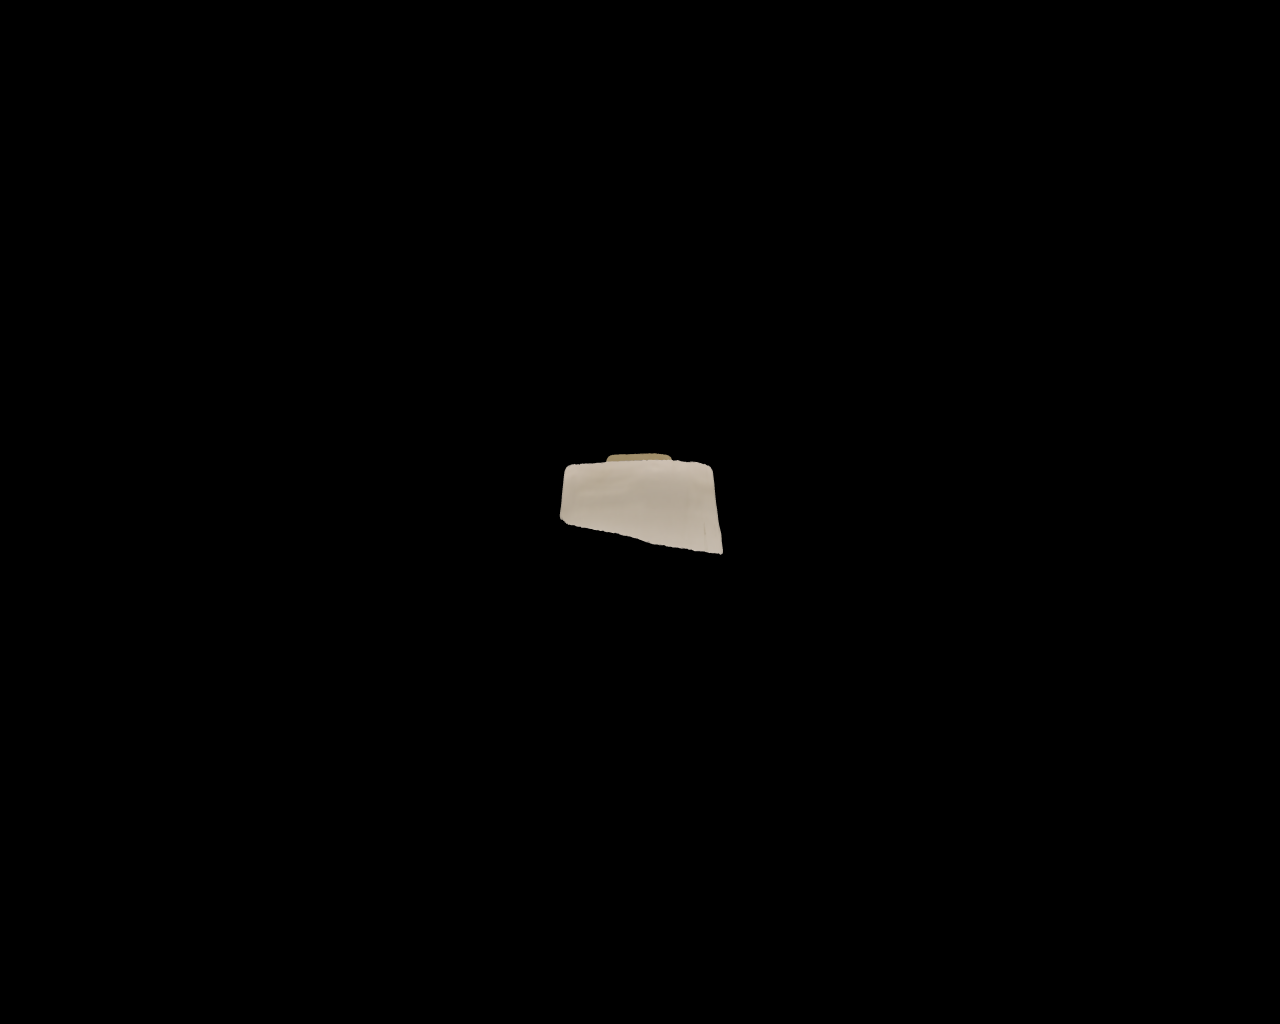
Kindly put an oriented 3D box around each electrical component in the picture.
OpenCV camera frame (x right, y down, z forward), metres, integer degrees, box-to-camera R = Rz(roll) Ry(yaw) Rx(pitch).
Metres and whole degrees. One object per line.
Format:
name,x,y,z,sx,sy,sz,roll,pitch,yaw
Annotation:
electrical component,0.001,-0.003,0.650,0.099,0.064,0.099,0,-4,0
